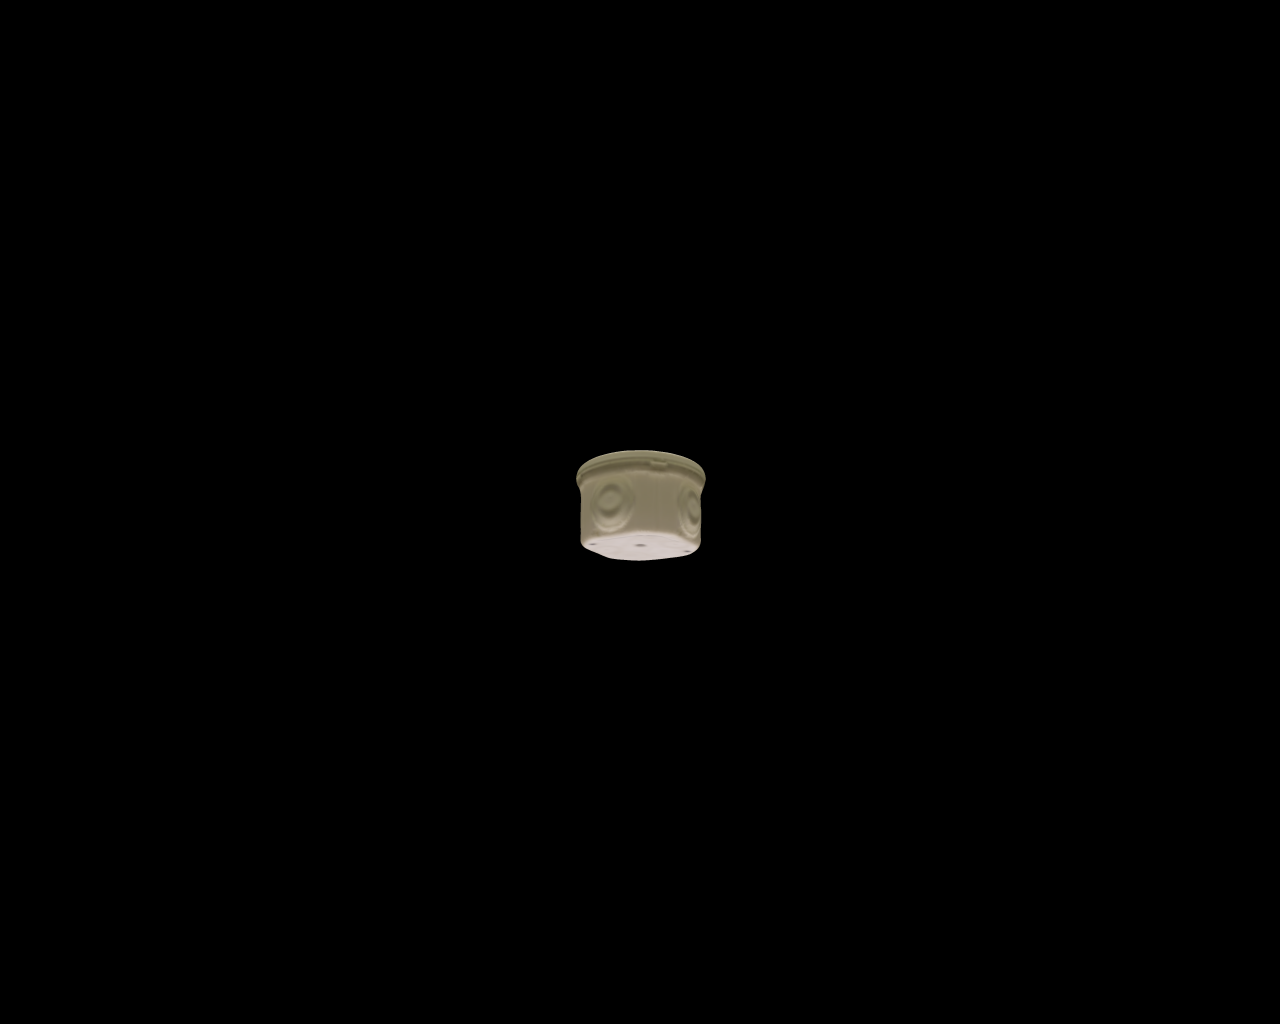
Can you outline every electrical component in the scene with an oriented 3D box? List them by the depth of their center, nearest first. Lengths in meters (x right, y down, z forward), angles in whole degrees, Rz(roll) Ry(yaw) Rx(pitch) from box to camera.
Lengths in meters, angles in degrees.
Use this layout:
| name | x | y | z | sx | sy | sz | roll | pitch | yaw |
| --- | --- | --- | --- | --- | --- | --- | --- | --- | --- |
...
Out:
| name | x | y | z | sx | sy | sz | roll | pitch | yaw |
| --- | --- | --- | --- | --- | --- | --- | --- | --- | --- |
| electrical component | 0.001 | -0.003 | 0.650 | 0.080 | 0.051 | 0.080 | 0 | -16 | 0 |
